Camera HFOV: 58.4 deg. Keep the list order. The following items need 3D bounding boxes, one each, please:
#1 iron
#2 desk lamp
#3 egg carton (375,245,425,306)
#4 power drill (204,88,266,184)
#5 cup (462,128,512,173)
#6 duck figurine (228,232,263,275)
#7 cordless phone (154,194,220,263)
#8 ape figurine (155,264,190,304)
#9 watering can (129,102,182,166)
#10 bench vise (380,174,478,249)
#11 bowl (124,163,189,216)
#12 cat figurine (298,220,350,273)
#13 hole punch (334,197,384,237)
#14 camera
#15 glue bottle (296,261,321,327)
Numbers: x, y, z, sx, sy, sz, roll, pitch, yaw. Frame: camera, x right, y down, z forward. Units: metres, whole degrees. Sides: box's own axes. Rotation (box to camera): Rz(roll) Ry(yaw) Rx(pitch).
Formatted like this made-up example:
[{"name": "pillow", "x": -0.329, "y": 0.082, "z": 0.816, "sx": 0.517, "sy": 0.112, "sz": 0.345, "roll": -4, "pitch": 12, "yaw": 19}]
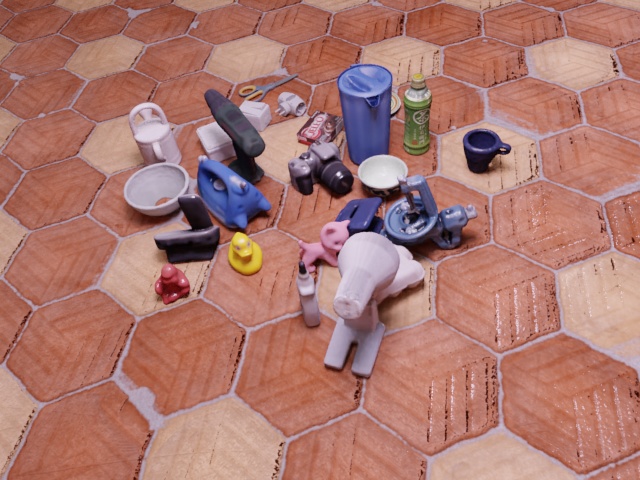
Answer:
[{"name": "iron", "x": -0.242, "y": -0.141, "z": 1.412, "sx": 0.119, "sy": 0.142, "sz": 0.257, "roll": -39, "pitch": 56, "yaw": -24}, {"name": "desk lamp", "x": 0.078, "y": 0.121, "z": 1.103, "sx": 0.117, "sy": 0.214, "sz": 0.203, "roll": 10, "pitch": 52, "yaw": 16}, {"name": "egg carton", "x": 0.142, "y": 0.075, "z": 1.228, "sx": 0.150, "sy": 0.069, "sz": 0.107, "roll": -26, "pitch": 52, "yaw": -14}, {"name": "power drill", "x": -0.211, "y": -0.253, "z": 1.459, "sx": 0.076, "sy": 0.209, "sz": 0.228, "roll": -33, "pitch": 54, "yaw": -19}, {"name": "cup", "x": 0.411, "y": -0.213, "z": 1.422, "sx": 0.117, "sy": 0.095, "sz": 0.092, "roll": 14, "pitch": 53, "yaw": 18}, {"name": "duck figurine", "x": -0.176, "y": 0.017, "z": 1.306, "sx": 0.077, "sy": 0.086, "sz": 0.104, "roll": -23, "pitch": 51, "yaw": -12}, {"name": "cordless phone", "x": -0.313, "y": -0.039, "z": 1.305, "sx": 0.147, "sy": 0.185, "sz": 0.094, "roll": -10, "pitch": 49, "yaw": -1}, {"name": "ape figurine", "x": -0.326, "y": 0.088, "z": 1.261, "sx": 0.077, "sy": 0.092, "sz": 0.076, "roll": 7, "pitch": 51, "yaw": 13}, {"name": "watering can", "x": -0.448, "y": -0.285, "z": 1.524, "sx": 0.101, "sy": 0.194, "sz": 0.172, "roll": -38, "pitch": 56, "yaw": -23}, {"name": "bench vise", "x": 0.231, "y": -0.073, "z": 1.244, "sx": 0.207, "sy": 0.220, "sz": 0.121, "roll": -20, "pitch": 50, "yaw": -10}, {"name": "bowl", "x": -0.405, "y": -0.116, "z": 1.455, "sx": 0.167, "sy": 0.075, "sz": 0.167, "roll": -3, "pitch": 50, "yaw": 4}, {"name": "cat figurine", "x": 0.012, "y": 0.005, "z": 1.272, "sx": 0.128, "sy": 0.118, "sz": 0.067, "roll": -14, "pitch": 50, "yaw": -4}, {"name": "hole punch", "x": 0.087, "y": -0.048, "z": 1.325, "sx": 0.100, "sy": 0.091, "sz": 0.109, "roll": 17, "pitch": 54, "yaw": 20}, {"name": "camera", "x": 0.010, "y": -0.175, "z": 1.436, "sx": 0.143, "sy": 0.101, "sz": 0.136, "roll": -30, "pitch": 53, "yaw": -17}, {"name": "glue bottle", "x": -0.027, "y": 0.100, "z": 1.160, "sx": 0.037, "sy": 0.173, "sz": 0.078, "roll": -14, "pitch": 50, "yaw": -4}]
